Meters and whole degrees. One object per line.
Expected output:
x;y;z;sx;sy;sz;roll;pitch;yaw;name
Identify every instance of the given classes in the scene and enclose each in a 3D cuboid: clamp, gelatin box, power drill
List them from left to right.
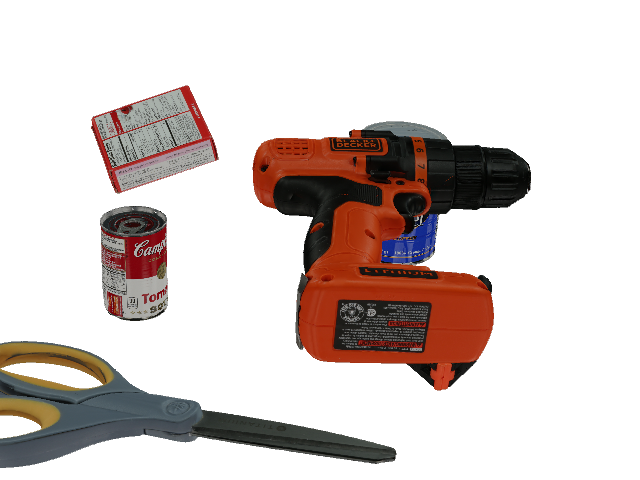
-0.137;-0.083;0.877;0.089;0.073;0.030;-20;-42;-8;gelatin box
0.051;-0.004;0.647;0.184;0.057;0.187;0;33;-3;power drill
0.115;0.075;0.982;0.120;0.039;0.171;-6;32;-5;clamp

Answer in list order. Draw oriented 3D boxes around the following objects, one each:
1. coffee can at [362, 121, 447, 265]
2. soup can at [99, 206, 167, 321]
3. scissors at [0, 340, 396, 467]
0.091;-0.056;1.249;0.103;0.140;0.103;3;28;-2;coffee can
-0.193;0.024;1.110;0.068;0.102;0.068;2;26;-1;soup can
-0.078;0.084;0.457;0.202;0.016;0.096;14;27;26;scissors
